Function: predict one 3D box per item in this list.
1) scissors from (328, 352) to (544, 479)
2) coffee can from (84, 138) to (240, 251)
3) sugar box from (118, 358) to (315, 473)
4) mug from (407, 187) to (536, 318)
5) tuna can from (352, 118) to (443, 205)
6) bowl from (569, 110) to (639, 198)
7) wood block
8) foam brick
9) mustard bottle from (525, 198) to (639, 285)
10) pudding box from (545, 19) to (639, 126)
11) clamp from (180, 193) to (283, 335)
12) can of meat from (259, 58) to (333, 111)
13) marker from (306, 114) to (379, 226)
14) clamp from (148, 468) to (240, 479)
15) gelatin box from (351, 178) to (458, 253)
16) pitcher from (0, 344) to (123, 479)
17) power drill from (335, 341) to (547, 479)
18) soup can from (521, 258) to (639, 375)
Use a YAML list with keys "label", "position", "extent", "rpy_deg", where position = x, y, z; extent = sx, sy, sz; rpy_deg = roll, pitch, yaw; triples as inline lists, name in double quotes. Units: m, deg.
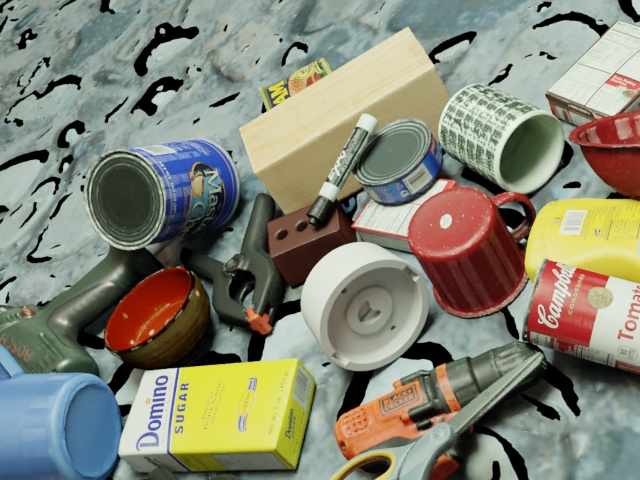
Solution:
- label: "scissors"
  position: [0.089, 0.163, 0.781]
  extent: [0.202, 0.016, 0.096]
  rpy_deg: [-30, 40, 13]
- label: "coffee can"
  position: [-0.163, -0.050, 1.118]
  extent: [0.103, 0.103, 0.140]
  rpy_deg: [-8, 6, 29]
- label: "sugar box"
  position: [-0.095, 0.161, 0.972]
  extent: [0.176, 0.048, 0.093]
  rpy_deg: [-7, 49, 27]
- label: "mug"
  position: [0.137, 0.001, 0.934]
  extent: [0.117, 0.081, 0.093]
  rpy_deg: [-34, 41, 3]
- label: "tuna can"
  position: [0.076, -0.076, 1.035]
  extent: [0.086, 0.033, 0.086]
  rpy_deg: [-23, 40, 20]
- label: "bowl"
  position: [0.291, -0.072, 0.886]
  extent: [0.162, 0.055, 0.162]
  rpy_deg: [-9, 14, 2]
- label: "wood block"
  position: [0.032, -0.117, 1.107]
  extent: [0.206, 0.090, 0.090]
  rpy_deg: [-30, 40, 7]
- label: "foam brick"
  position: [-0.007, 0.001, 1.054]
  extent: [0.078, 0.051, 0.053]
  rpy_deg: [-23, 43, 15]
- label: "mustard bottle"
  position: [0.269, 0.003, 0.860]
  extent: [0.192, 0.058, 0.096]
  rpy_deg: [-3, 36, 32]
- label: "pudding box"
  position: [0.284, -0.151, 1.008]
  extent: [0.113, 0.039, 0.090]
  rpy_deg: [-43, 41, -11]
- label: "clamp"
  position: [-0.089, 0.035, 1.091]
  extent: [0.120, 0.039, 0.171]
  rpy_deg: [-34, 39, 20]
- label: "can of meat"
  position: [-0.013, -0.148, 1.193]
  extent: [0.084, 0.057, 0.102]
  rpy_deg: [-27, 43, 7]
- label: "marker"
  position: [0.021, -0.067, 1.027]
  extent: [0.020, 0.020, 0.121]
  rpy_deg: [18, 74, 43]
- label: "clamp"
  position: [-0.114, 0.247, 0.859]
  extent: [0.210, 0.036, 0.164]
  rpy_deg: [-22, 34, 48]
- label: "gelatin box"
  position: [0.086, -0.026, 1.033]
  extent: [0.089, 0.030, 0.073]
  rpy_deg: [11, 60, 43]
- label: "pitcher"
  position: [-0.321, 0.180, 1.038]
  extent: [0.243, 0.149, 0.145]
  rpy_deg: [-8, 49, 24]
- label: "power drill"
  position: [0.106, 0.176, 0.816]
  extent: [0.185, 0.057, 0.187]
  rpy_deg: [-28, 39, 16]
- label: "soup can"
  position: [0.214, 0.060, 0.819]
  extent: [0.102, 0.068, 0.068]
  rpy_deg: [16, 61, 20]
